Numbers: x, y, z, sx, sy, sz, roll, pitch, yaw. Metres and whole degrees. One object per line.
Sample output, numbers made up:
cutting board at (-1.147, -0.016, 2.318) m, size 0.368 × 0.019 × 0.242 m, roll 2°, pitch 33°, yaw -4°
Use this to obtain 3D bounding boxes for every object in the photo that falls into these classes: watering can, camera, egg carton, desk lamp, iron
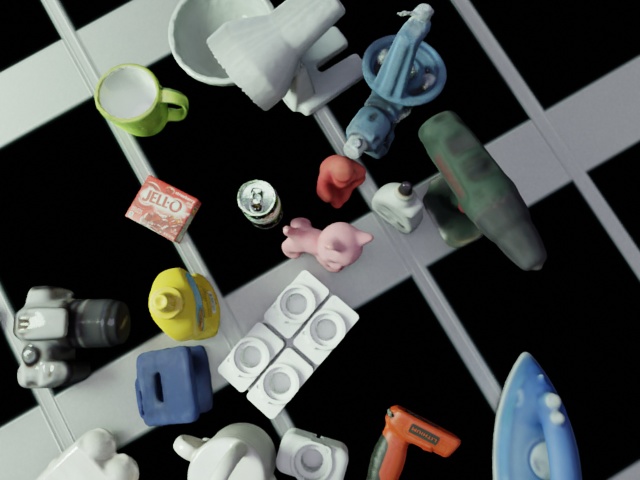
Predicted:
watering can at (-0.108, 0.301, 0.728) m, size 0.172 × 0.194 × 0.101 m, roll 6°, pitch 82°, yaw 3°
camera at (-0.347, 0.135, 0.807) m, size 0.136 × 0.101 × 0.143 m, roll -2°, pitch 81°, yaw 2°
egg carton at (-0.329, 0.340, 0.792) m, size 0.107 × 0.069 × 0.150 m, roll 44°, pitch 85°, yaw 7°
desk lamp at (-0.038, -0.261, 0.800) m, size 0.203 × 0.213 × 0.118 m, roll -35°, pitch 82°, yaw -3°
iron at (0.297, 0.280, 0.746) m, size 0.118 × 0.141 × 0.258 m, roll -3°, pitch 81°, yaw 2°

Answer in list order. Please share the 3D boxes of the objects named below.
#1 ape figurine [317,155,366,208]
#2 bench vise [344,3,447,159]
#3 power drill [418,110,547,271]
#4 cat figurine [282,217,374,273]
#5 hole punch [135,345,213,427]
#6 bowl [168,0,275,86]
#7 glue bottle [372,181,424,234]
ape figurine at (0.030, -0.094, 0.834) m, size 0.078 × 0.092 × 0.076 m, roll -13°, pitch 81°, yaw 0°
bench vise at (0.109, -0.208, 0.785) m, size 0.121 × 0.220 × 0.207 m, roll 14°, pitch 82°, yaw 4°
power drill at (0.204, -0.052, 0.764) m, size 0.075 × 0.208 × 0.229 m, roll -30°, pitch 82°, yaw -2°
cat figurine at (0.007, 0.003, 0.808) m, size 0.127 × 0.118 × 0.067 m, roll 16°, pitch 82°, yaw 4°
hole punch at (-0.209, 0.205, 0.797) m, size 0.101 × 0.091 × 0.109 m, roll -11°, pitch 81°, yaw 0°
bowl at (-0.141, -0.305, 0.880) m, size 0.167 × 0.075 × 0.167 m, roll 0°, pitch 82°, yaw 2°
glue bottle at (0.111, -0.053, 0.785) m, size 0.078 × 0.173 × 0.037 m, roll 40°, pitch 85°, yaw 7°
